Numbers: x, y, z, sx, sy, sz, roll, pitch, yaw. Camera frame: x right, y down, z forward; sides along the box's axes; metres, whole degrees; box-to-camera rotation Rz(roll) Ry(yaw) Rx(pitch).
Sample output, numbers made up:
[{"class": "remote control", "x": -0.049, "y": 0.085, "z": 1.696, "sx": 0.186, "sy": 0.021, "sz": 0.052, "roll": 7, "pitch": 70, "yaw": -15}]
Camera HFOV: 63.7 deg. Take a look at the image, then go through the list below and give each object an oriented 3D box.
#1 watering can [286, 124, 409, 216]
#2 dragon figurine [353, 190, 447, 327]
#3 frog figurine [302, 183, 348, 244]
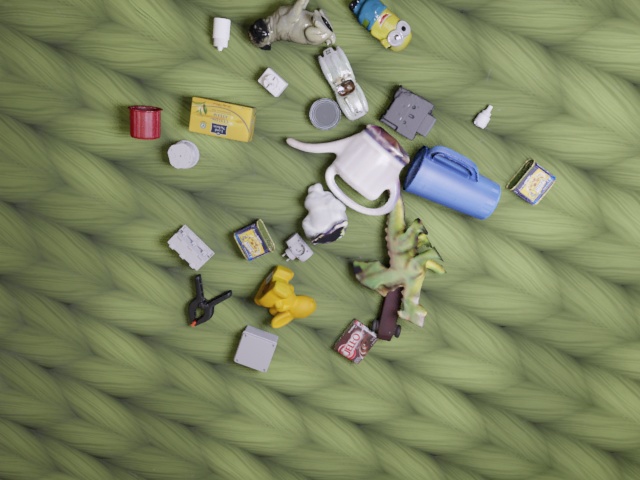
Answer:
[{"class": "watering can", "x": 0.092, "y": -0.224, "z": 1.404, "sx": 0.347, "sy": 0.105, "sz": 0.222, "roll": 42, "pitch": 103, "yaw": -1}, {"class": "dragon figurine", "x": 0.203, "y": 0.048, "z": 1.451, "sx": 0.242, "sy": 0.122, "sz": 0.413, "roll": -31, "pitch": 82, "yaw": 8}, {"class": "frog figurine", "x": 0.004, "y": -0.074, "z": 1.464, "sx": 0.136, "sy": 0.122, "sz": 0.162, "roll": -37, "pitch": 63, "yaw": 21}]
